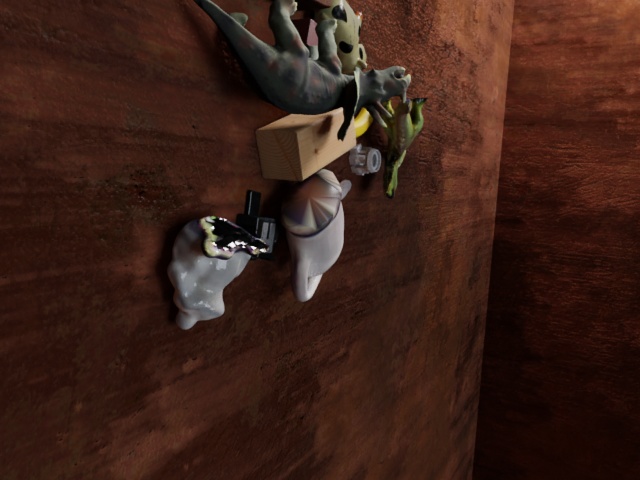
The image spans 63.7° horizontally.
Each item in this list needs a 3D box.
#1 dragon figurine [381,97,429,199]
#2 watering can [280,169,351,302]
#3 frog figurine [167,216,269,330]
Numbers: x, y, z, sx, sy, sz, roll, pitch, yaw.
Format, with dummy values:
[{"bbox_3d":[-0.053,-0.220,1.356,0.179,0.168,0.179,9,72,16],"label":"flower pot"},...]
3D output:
[{"bbox_3d":[0.186,-0.216,1.220,0.415,0.122,0.240,-57,150,-72],"label":"dragon figurine"},{"bbox_3d":[0.003,-0.051,1.012,0.219,0.104,0.356,84,20,-51],"label":"watering can"},{"bbox_3d":[-0.172,0.048,0.772,0.157,0.123,0.139,-54,169,24],"label":"frog figurine"}]
